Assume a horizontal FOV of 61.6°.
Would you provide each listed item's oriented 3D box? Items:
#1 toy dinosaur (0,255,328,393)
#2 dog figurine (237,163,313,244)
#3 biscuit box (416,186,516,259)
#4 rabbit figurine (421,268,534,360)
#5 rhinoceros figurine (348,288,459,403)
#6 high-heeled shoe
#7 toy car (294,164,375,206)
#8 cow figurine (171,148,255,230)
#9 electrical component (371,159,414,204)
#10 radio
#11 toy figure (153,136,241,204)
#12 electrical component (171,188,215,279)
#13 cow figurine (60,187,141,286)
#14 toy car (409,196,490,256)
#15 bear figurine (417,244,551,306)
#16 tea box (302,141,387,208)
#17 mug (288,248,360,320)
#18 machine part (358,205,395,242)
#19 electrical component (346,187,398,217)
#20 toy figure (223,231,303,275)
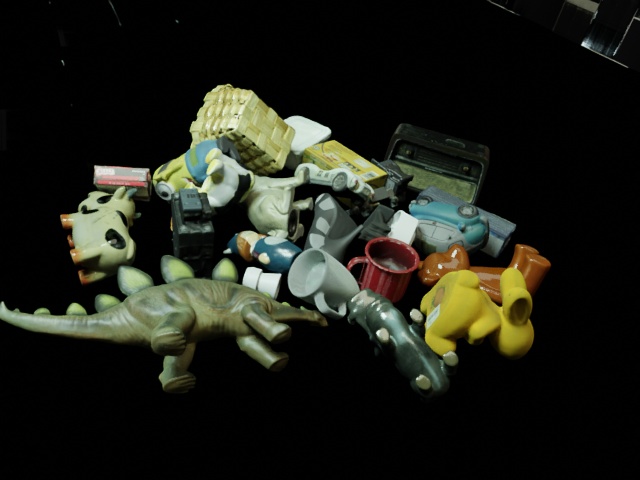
[{"bbox_3d":[-0.203,0.108,0.745,0.471,0.105,0.199,2,29,-28],"label":"toy dinosaur"},{"bbox_3d":[-0.126,-0.065,1.013,0.191,0.121,0.172,5,33,16],"label":"dog figurine"},{"bbox_3d":[0.295,-0.041,1.115,0.203,0.059,0.063,31,42,23],"label":"biscuit box"},{"bbox_3d":[0.263,0.117,0.843,0.173,0.162,0.122,31,24,-4],"label":"rabbit figurine"},{"bbox_3d":[0.117,0.145,0.780,0.073,0.112,0.190,-38,68,-13],"label":"rhinoceros figurine"},{"bbox_3d":[-0.002,-0.003,1.002,0.145,0.086,0.249,-42,22,-1],"label":"high-heeled shoe"},{"bbox_3d":[0.025,-0.114,1.076,0.073,0.056,0.202,31,-10,-40],"label":"toy car"},{"bbox_3d":[-0.193,-0.070,0.959,0.098,0.167,0.068,28,21,-31],"label":"cow figurine"},{"bbox_3d":[0.144,-0.138,1.188,0.048,0.074,0.119,-23,53,-39],"label":"electrical component"},{"bbox_3d":[0.261,-0.170,1.217,0.230,0.131,0.073,17,35,6],"label":"radio"},{"bbox_3d":[-0.234,-0.132,1.013,0.082,0.180,0.089,52,20,-22],"label":"toy figure"},{"bbox_3d":[-0.209,-0.015,0.874,0.058,0.134,0.115,-5,38,-21],"label":"electrical component"},{"bbox_3d":[-0.350,-0.020,0.882,0.127,0.085,0.195,-14,41,-23],"label":"cow figurine"},{"bbox_3d":[0.234,-0.013,1.029,0.162,0.109,0.103,20,54,25],"label":"toy car"},{"bbox_3d":[0.274,0.049,0.939,0.196,0.131,0.120,23,14,6],"label":"bear figurine"},{"bbox_3d":[0.050,-0.146,1.177,0.098,0.068,0.170,-21,47,-38],"label":"tea box"},{"bbox_3d":[0.018,0.077,0.844,0.107,0.081,0.110,30,25,-40],"label":"mug"},{"bbox_3d":[0.102,-0.026,0.999,0.039,0.084,0.139,46,15,-7],"label":"machine part"},{"bbox_3d":[0.111,-0.073,1.096,0.102,0.078,0.045,-16,68,-40],"label":"electrical component"},{"bbox_3d":[-0.097,0.017,0.909,0.155,0.057,0.064,17,-8,32],"label":"toy figure"}]
